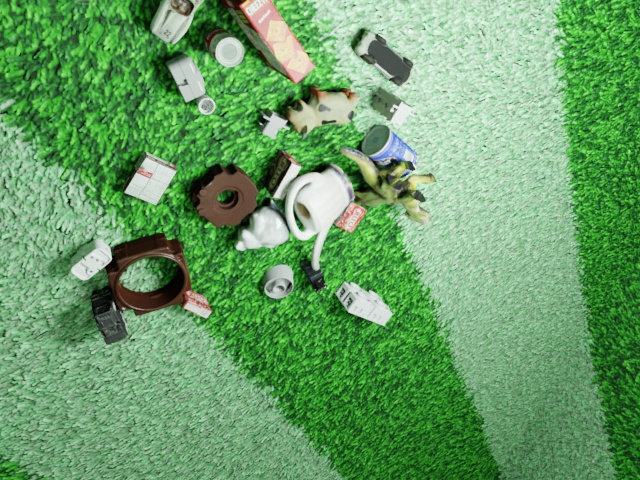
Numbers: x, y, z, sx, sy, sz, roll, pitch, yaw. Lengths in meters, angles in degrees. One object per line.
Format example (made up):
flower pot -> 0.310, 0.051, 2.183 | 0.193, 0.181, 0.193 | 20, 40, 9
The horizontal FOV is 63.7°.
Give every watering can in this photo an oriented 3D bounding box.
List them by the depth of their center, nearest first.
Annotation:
watering can -> 0.005, -0.075, 1.494 | 0.227, 0.105, 0.340 | -42, 141, -20

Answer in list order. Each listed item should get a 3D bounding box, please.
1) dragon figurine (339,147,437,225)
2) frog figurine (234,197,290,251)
dragon figurine -> 0.177, -0.145, 1.504 | 0.408, 0.239, 0.125 | 24, 62, -21
frog figurine -> -0.167, -0.022, 1.449 | 0.161, 0.124, 0.134 | -38, 150, -16
